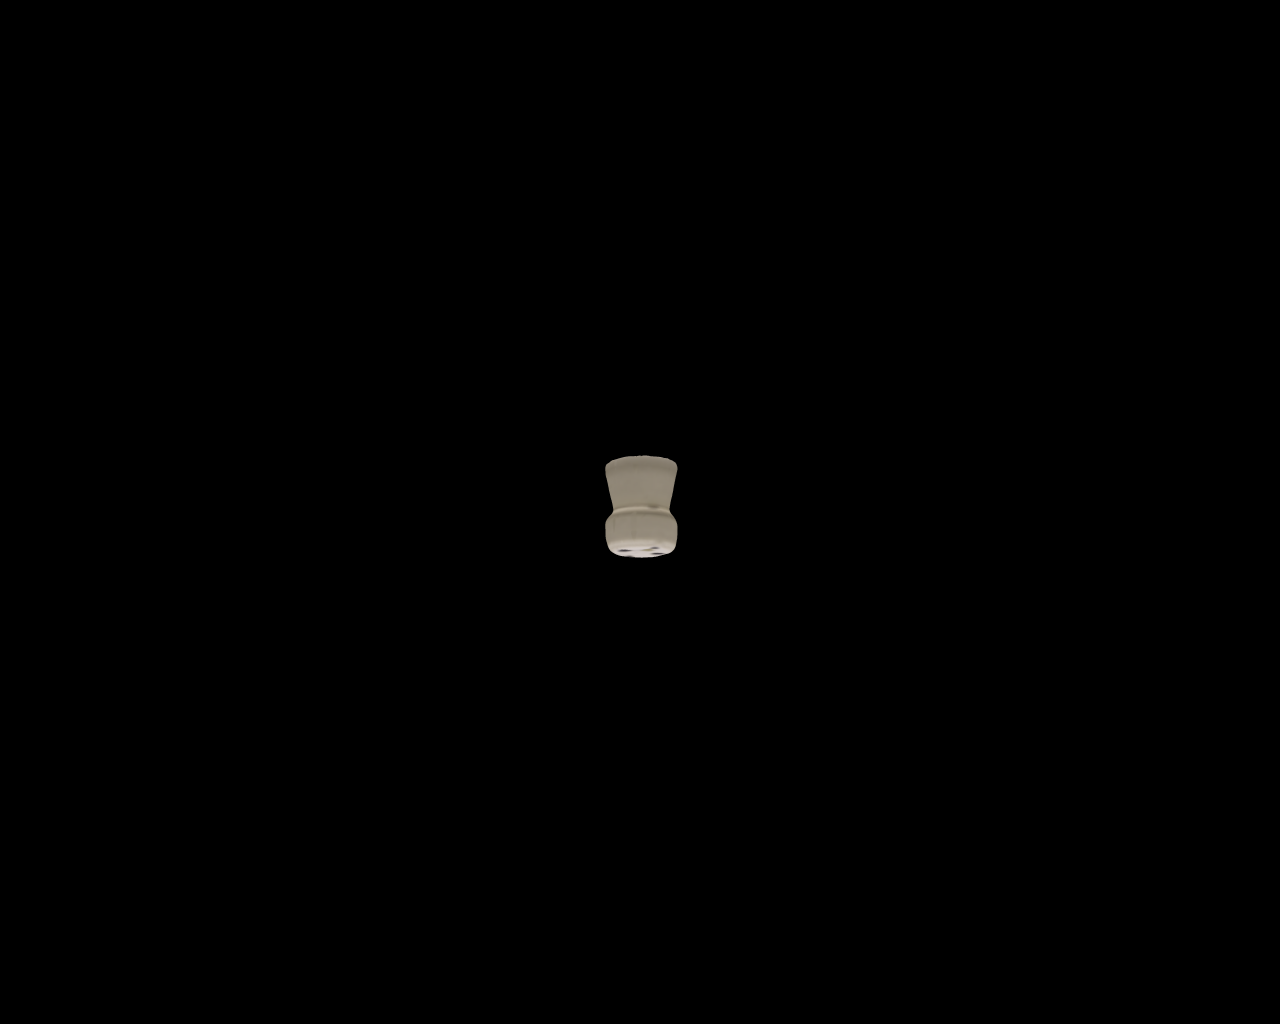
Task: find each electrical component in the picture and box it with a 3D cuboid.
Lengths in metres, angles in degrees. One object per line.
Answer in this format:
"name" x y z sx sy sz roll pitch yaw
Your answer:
"electrical component" 0.001 -0.003 0.650 0.045 0.055 0.045 0 -12 0
